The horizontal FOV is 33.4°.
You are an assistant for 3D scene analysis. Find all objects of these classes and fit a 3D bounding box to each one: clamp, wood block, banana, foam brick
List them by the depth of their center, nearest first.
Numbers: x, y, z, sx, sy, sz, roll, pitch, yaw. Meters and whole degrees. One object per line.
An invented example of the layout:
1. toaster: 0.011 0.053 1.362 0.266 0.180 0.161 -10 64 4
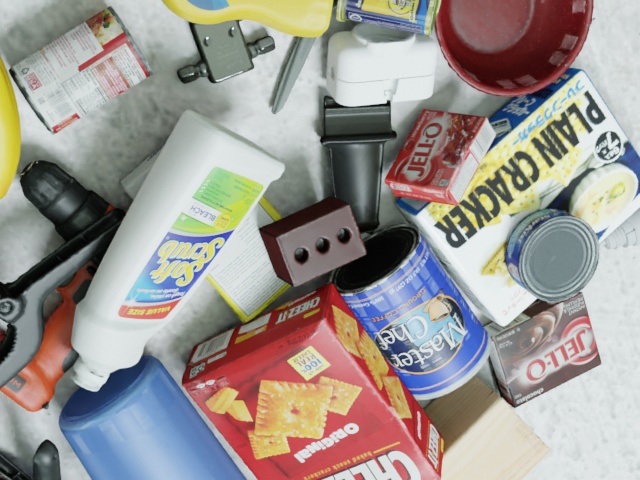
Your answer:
1. clamp: -0.257 0.047 0.894 0.164 0.036 0.210 8 107 -32
2. banana: -0.295 -0.131 0.903 0.070 0.037 0.198 -20 109 14
3. foam brick: -0.006 0.001 0.968 0.078 0.051 0.053 -25 107 -17
4. clamp: -0.253 0.240 0.985 0.039 0.120 0.171 -52 122 -37
5. wood block: 0.121 0.244 1.097 0.206 0.091 0.090 -44 111 -1

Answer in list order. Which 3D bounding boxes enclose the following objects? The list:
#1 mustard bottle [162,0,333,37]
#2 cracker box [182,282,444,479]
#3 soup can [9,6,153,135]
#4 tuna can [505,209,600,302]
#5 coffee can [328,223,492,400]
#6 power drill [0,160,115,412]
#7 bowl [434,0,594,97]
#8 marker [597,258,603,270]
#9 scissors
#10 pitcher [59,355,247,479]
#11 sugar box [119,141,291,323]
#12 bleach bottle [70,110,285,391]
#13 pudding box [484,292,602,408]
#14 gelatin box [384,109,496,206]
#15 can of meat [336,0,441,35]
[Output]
1. mustard bottle: -0.084 -0.233 0.915 0.191 0.058 0.096 5 92 -9
2. cracker box: -0.004 0.166 1.015 0.164 0.072 0.213 -26 113 22
3. soup can: -0.203 -0.143 0.907 0.102 0.068 0.068 -33 111 -5
4. tuna can: 0.222 0.014 1.021 0.086 0.034 0.086 -5 108 -16
5. coffee can: 0.088 0.069 1.032 0.103 0.103 0.140 -37 112 -4
6. power drill: -0.240 0.046 0.953 0.187 0.057 0.184 -46 110 0
7. bowl: 0.173 -0.218 1.004 0.162 0.055 0.162 -4 106 -15
8. marker: 0.239 0.045 1.115 0.121 0.020 0.020 -24 110 -9
9. scissors: 0.017 -0.209 0.982 0.096 0.016 0.202 6 103 -18
10. pitcher: -0.143 0.238 0.993 0.145 0.149 0.243 -28 108 5
11. sugar box: -0.092 -0.017 0.987 0.093 0.048 0.176 -41 109 -6
12. bleach bottle: -0.135 0.018 0.916 0.102 0.068 0.251 23 99 -50
13. pudding box: 0.232 0.111 1.120 0.113 0.039 0.090 -24 110 -9
14. gelatin box: 0.112 -0.078 0.999 0.089 0.073 0.030 -59 137 -19
15. can of meat: 0.067 -0.234 0.932 0.084 0.057 0.102 13 102 9
